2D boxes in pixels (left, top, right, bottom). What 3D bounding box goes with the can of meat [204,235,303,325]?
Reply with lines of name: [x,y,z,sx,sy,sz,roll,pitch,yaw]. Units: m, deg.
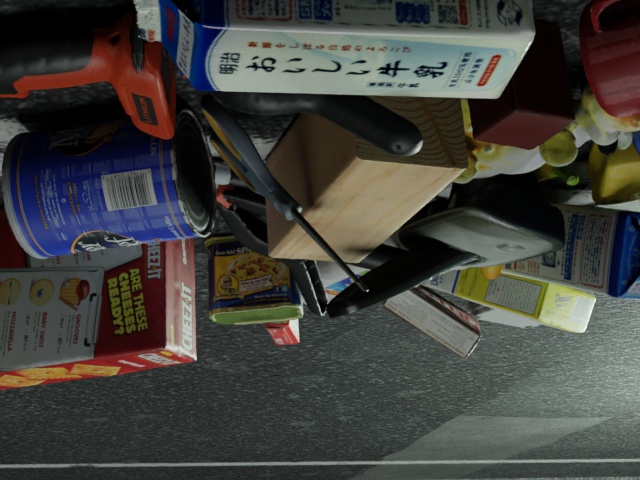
can of meat: [-0.067,0.040,1.113,0.102,0.084,0.057,-6,160,6]

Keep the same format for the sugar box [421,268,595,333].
sugar box: [0.193,0.052,1.140,0.093,0.048,0.177,18,-179,-44]

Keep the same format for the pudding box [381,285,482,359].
pudding box: [0.125,0.082,1.195,0.113,0.039,0.090,31,-172,1]

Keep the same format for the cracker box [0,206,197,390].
cracker box: [-0.222,0.043,0.983,0.214,0.164,0.072,-10,161,19]

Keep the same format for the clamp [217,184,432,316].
clamp: [-0.007,0.001,0.994,0.165,0.036,0.209,-16,136,40]

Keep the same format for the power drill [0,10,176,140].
power drill: [-0.197,-0.104,0.742,0.187,0.057,0.184,-2,160,-3]

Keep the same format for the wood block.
wood block: [0.028,-0.059,0.850,0.090,0.091,0.206,4,158,-20]

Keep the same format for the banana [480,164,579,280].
banana: [0.171,-0.033,0.963,0.037,0.069,0.198,-7,155,-15]

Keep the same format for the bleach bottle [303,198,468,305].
bleach bottle: [0.054,0.026,1.126,0.102,0.068,0.251,11,158,-26]

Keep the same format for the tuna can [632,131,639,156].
tuna can: [0.281,-0.088,0.814,0.086,0.086,0.034,0,161,-9]

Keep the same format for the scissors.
scissors: [-0.035,-0.042,0.806,0.016,0.202,0.096,-38,137,-11]

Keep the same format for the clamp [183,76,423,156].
clamp: [-0.005,-0.116,0.720,0.171,0.120,0.039,17,129,5]

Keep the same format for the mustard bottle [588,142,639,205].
mustard bottle: [0.333,-0.069,0.913,0.191,0.058,0.096,-5,161,4]

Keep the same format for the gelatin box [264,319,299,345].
gelatin box: [-0.044,0.064,1.172,0.030,0.089,0.073,-5,160,5]

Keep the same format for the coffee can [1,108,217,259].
coffee can: [-0.164,-0.044,0.844,0.140,0.103,0.102,-7,159,11]

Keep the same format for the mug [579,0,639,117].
mug: [0.215,-0.131,0.688,0.082,0.093,0.117,-11,154,34]

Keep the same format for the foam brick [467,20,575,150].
foam brick: [0.138,-0.110,0.747,0.052,0.078,0.051,7,156,-26]

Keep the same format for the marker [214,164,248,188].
marker: [-0.110,-0.059,0.923,0.121,0.020,0.020,6,158,-15]
